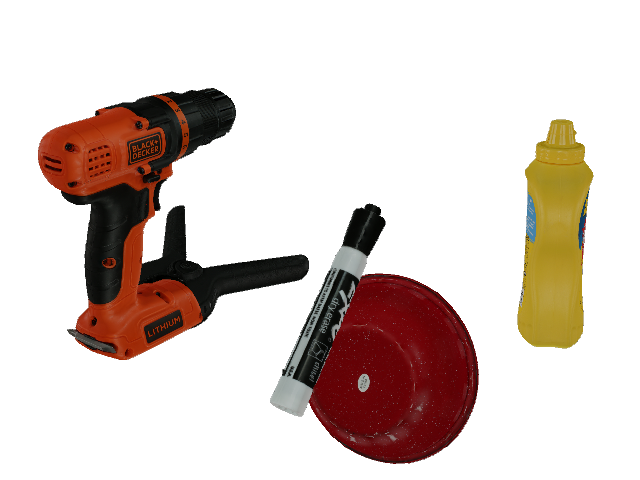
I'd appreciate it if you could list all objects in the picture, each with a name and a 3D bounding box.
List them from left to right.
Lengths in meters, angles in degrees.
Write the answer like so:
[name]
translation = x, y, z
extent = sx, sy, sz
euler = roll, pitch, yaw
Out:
[power drill]
translation = -0.131, -0.017, 0.815
extent = 0.057, 0.188, 0.184
euler = 16, 26, 35
[clamp]
translation = -0.134, 0.033, 1.016
extent = 0.165, 0.036, 0.209
euler = 25, 37, 28
[marker]
translation = 0.006, 0.035, 0.569
extent = 0.020, 0.121, 0.020
euler = 22, -15, 6
[bowl]
translation = 0.044, 0.110, 0.873
extent = 0.162, 0.162, 0.055
euler = 0, 5, 26
[mustard bottle]
translation = 0.205, -0.010, 0.931
extent = 0.058, 0.192, 0.096
euler = 3, 18, 12
